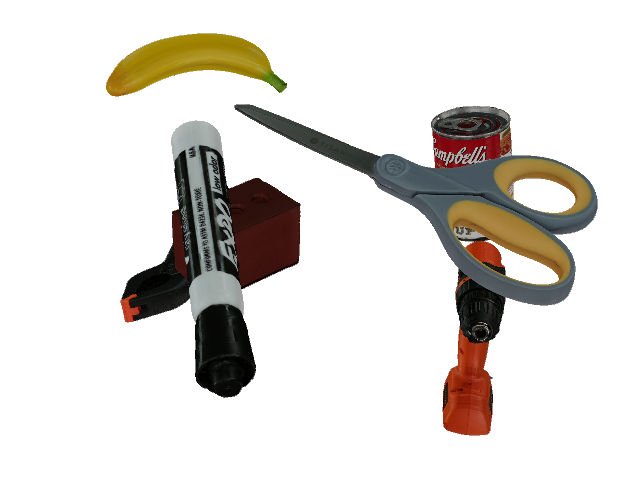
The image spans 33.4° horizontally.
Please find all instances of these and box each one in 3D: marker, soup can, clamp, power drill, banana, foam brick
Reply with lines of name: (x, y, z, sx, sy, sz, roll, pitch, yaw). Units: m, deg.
marker: (-0.038, 0.003, 0.364, 0.020, 0.020, 0.121, 0, 44, -13)
soup can: (0.134, -0.059, 0.937, 0.068, 0.102, 0.068, -6, 28, 3)
clamp: (-0.153, 0.041, 1.204, 0.120, 0.039, 0.171, -2, 28, 30)
power drill: (0.168, 0.115, 1.159, 0.057, 0.188, 0.184, 7, 26, 8)
banana: (-0.129, -0.180, 1.080, 0.197, 0.070, 0.037, -8, -39, -30)
foam brick: (-0.060, -0.002, 0.759, 0.078, 0.051, 0.053, -26, 43, -34)

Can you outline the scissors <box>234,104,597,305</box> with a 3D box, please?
scissors: (0.057, -0.040, 0.556, 0.096, 0.016, 0.202, -36, 61, -28)
